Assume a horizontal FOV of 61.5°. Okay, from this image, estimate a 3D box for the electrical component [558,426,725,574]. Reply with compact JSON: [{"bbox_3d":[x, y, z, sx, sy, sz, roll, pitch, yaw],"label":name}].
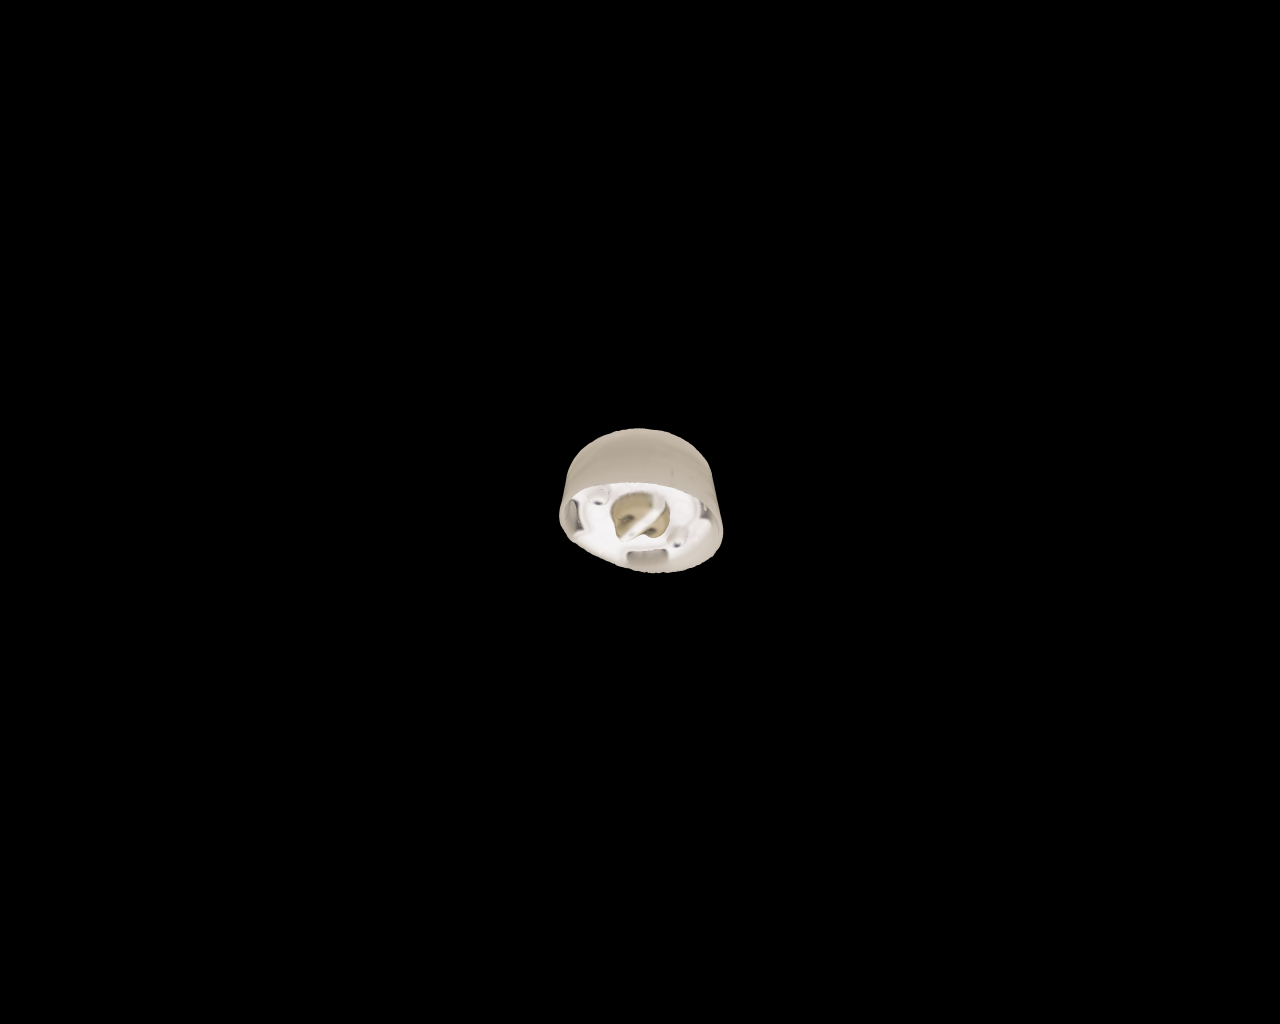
[{"bbox_3d":[0.001,-0.003,0.650,0.099,0.064,0.099,0,-44,0],"label":"electrical component"}]
